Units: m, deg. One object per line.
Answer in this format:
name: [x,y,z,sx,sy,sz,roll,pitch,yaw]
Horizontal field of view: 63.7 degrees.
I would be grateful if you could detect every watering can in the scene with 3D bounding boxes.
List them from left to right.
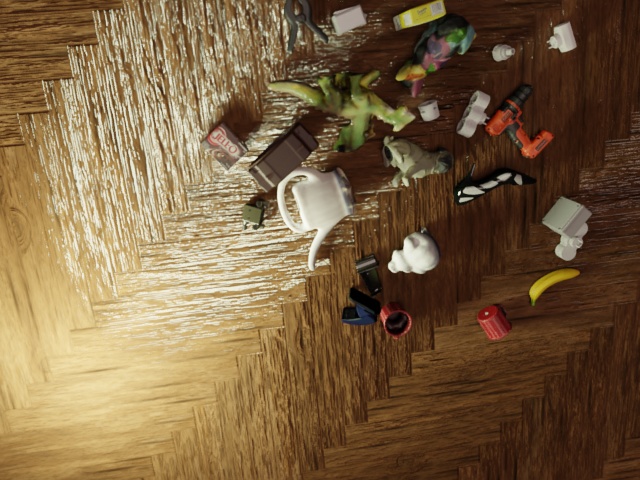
watering can: [0.005,-0.078,1.557,0.224,0.106,0.341,-21,119,-2]

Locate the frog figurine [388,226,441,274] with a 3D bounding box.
frog figurine: [0.292,0.050,1.617,0.160,0.125,0.134,-28,127,-11]

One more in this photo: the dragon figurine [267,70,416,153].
dragon figurine: [0.067,-0.365,1.490,0.410,0.124,0.238,-4,114,8]
